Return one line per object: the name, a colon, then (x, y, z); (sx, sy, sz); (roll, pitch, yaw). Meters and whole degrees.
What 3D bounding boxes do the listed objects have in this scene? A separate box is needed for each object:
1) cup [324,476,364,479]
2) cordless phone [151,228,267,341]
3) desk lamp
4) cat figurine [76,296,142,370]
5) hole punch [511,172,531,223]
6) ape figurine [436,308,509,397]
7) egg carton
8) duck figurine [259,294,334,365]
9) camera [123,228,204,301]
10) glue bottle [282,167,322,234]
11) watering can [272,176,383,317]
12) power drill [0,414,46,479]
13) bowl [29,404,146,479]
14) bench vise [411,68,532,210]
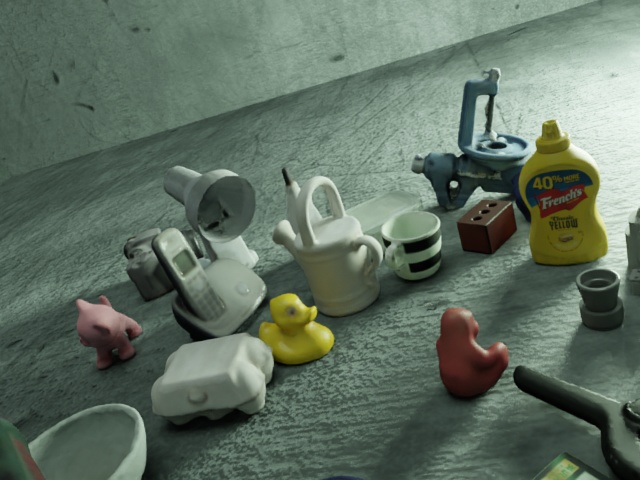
cup: (0.029, 0.242, 0.415); (0.117, 0.095, 0.092); (7, 35, 45)
cordless phone: (-0.169, 0.050, 0.863); (0.093, 0.185, 0.148); (-4, 28, 31)
desk lamp: (-0.193, -0.029, 1.015); (0.118, 0.214, 0.202); (-35, 28, -31)
cat figurine: (-0.339, 0.132, 0.898); (0.067, 0.118, 0.127); (-21, 24, -3)
hole punch: (0.350, -0.088, 0.886); (0.101, 0.091, 0.108); (-16, 24, 8)
ape figurine: (0.153, 0.112, 0.605); (0.076, 0.092, 0.077); (-31, 27, -25)
egg carton: (-0.133, 0.174, 0.713); (0.150, 0.069, 0.107); (-13, 25, 13)
duck figurine: (-0.040, 0.111, 0.760); (0.104, 0.086, 0.078); (-5, 28, 30)
camera: (-0.303, 0.028, 1.115); (0.137, 0.101, 0.143); (-23, 24, -8)
glue bottle: (-0.031, -0.045, 0.978); (0.037, 0.173, 0.078); (-2, 29, 34)
watering can: (0.006, 0.004, 0.819); (0.172, 0.194, 0.101); (-10, 26, 20)
power drill: (-0.248, 0.242, 0.483); (0.076, 0.209, 0.228); (-35, 28, -32)
bowl: (-0.254, 0.261, 0.614); (0.167, 0.075, 0.167); (-16, 24, 8)
bench vise: (0.253, -0.163, 0.958); (0.207, 0.220, 0.121); (-17, 24, 5)
